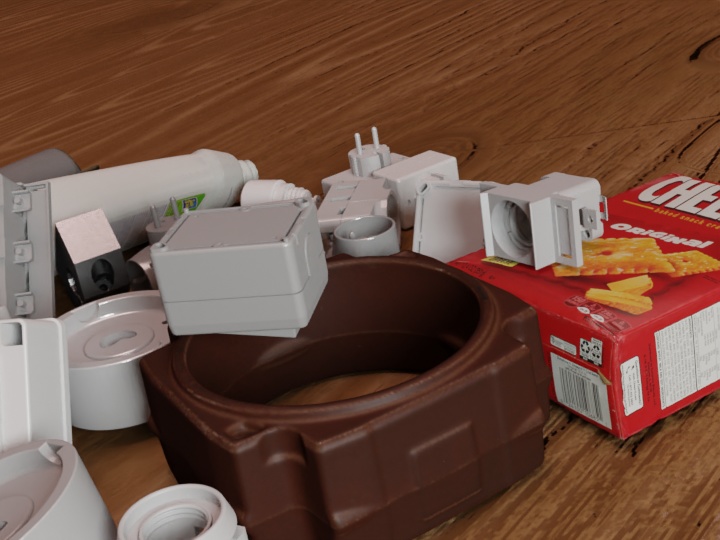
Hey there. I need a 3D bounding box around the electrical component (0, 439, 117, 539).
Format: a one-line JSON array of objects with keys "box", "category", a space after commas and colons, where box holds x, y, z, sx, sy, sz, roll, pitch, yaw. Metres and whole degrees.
[{"box": [-0.172, 0.142, 0.533, 0.108, 0.060, 0.108, -23, 23, 10], "category": "electrical component"}]

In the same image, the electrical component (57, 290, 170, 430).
[{"box": [-0.154, 0.064, 0.710, 0.108, 0.060, 0.108, -8, 24, 4], "category": "electrical component"}]

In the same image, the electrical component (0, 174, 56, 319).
[{"box": [-0.280, -0.008, 0.827, 0.079, 0.121, 0.063, -7, -12, 7], "category": "electrical component"}]

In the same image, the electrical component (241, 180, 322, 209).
[{"box": [-0.073, -0.062, 0.984, 0.078, 0.040, 0.040, 2, 27, 26], "category": "electrical component"}]

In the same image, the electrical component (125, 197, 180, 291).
[{"box": [-0.150, -0.019, 0.870, 0.077, 0.079, 0.043, -27, 27, -34], "category": "electrical component"}]

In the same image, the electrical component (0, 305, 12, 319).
[{"box": [-0.288, 0.069, 0.718, 0.109, 0.056, 0.109, -25, 9, -31], "category": "electrical component"}]

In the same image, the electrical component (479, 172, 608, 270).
[{"box": [0.114, -0.033, 0.665, 0.064, 0.042, 0.081, -20, 23, -31], "category": "electrical component"}]

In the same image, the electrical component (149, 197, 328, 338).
[{"box": [-0.072, 0.002, 0.605, 0.096, 0.061, 0.061, -4, 25, 13], "category": "electrical component"}]

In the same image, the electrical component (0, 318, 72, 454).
[{"box": [-0.227, 0.085, 0.623, 0.109, 0.108, 0.056, -5, -6, 10], "category": "electrical component"}]

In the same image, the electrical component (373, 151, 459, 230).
[{"box": [0.061, -0.066, 0.931, 0.066, 0.047, 0.077, -23, 27, -27], "category": "electrical component"}]

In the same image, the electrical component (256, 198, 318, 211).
[{"box": [-0.083, -0.036, 0.925, 0.077, 0.043, 0.079, -13, 12, -21], "category": "electrical component"}]

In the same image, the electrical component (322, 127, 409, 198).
[{"box": [0.011, -0.090, 0.968, 0.083, 0.075, 0.047, -24, 27, -28], "category": "electrical component"}]

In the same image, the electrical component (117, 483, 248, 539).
[{"box": [-0.084, 0.141, 0.515, 0.078, 0.057, 0.058, 4, 28, 29], "category": "electrical component"}]

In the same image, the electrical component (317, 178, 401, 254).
[{"box": [0.001, -0.037, 0.886, 0.056, 0.050, 0.089, -5, 24, 14], "category": "electrical component"}]

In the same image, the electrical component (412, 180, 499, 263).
[{"box": [0.077, -0.014, 0.771, 0.062, 0.096, 0.061, 4, 0, 30], "category": "electrical component"}]

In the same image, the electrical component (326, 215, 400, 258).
[{"box": [0.000, 0.000, 0.770, 0.043, 0.077, 0.079, -22, 26, -25], "category": "electrical component"}]
